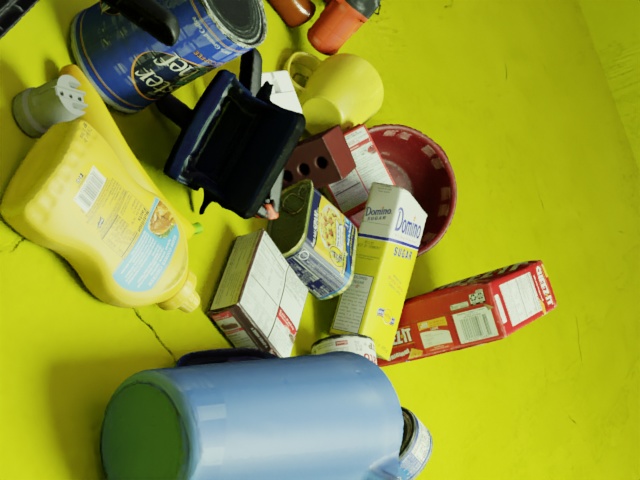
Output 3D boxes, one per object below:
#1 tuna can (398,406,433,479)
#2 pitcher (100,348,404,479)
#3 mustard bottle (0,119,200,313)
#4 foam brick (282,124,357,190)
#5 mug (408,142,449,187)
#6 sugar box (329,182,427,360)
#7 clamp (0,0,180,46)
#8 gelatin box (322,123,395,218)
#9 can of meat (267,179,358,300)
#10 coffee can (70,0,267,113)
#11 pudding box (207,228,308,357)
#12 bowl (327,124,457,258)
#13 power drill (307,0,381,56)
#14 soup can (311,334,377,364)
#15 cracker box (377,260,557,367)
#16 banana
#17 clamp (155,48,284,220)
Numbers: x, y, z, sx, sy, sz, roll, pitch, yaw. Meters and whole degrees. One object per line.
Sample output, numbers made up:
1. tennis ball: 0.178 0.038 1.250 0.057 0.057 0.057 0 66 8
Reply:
1. tuna can: 0.071 0.214 1.100 0.033 0.086 0.086 50 34 -29
2. pitcher: -0.059 0.151 0.865 0.242 0.149 0.145 7 73 -50
3. mustard bottle: -0.159 -0.001 0.852 0.191 0.058 0.096 48 53 -37
4. foam brick: -0.009 -0.083 1.157 0.053 0.078 0.051 65 27 -10
5. mug: 0.108 -0.075 1.356 0.081 0.093 0.117 2 82 -55
6. sugar box: 0.067 0.035 1.172 0.093 0.048 0.176 40 65 -61
7. clamp: -0.218 -0.222 0.870 0.036 0.164 0.210 102 -29 -52
8. gelatin box: 0.035 -0.077 1.210 0.089 0.073 0.030 62 -13 -6
9. can of meat: -0.007 0.001 1.116 0.083 0.058 0.102 41 39 -31
10. coffee can: -0.132 -0.185 0.931 0.102 0.140 0.103 40 38 -41
11. pudding box: -0.057 0.058 1.024 0.090 0.039 0.113 54 30 -28
12. bowl: 0.079 -0.054 1.266 0.162 0.162 0.055 68 -14 -4
13. power drill: 0.056 -0.323 1.320 0.057 0.185 0.187 39 20 -11
14. soup can: 0.028 0.154 1.081 0.068 0.069 0.102 28 48 -52
15. cracker box: 0.171 0.085 1.279 0.213 0.164 0.072 -13 86 -62
16. banana: -0.165 -0.058 0.912 0.197 0.037 0.069 56 9 -28
17. clamp: -0.091 -0.094 1.042 0.120 0.039 0.171 -21 104 -23
